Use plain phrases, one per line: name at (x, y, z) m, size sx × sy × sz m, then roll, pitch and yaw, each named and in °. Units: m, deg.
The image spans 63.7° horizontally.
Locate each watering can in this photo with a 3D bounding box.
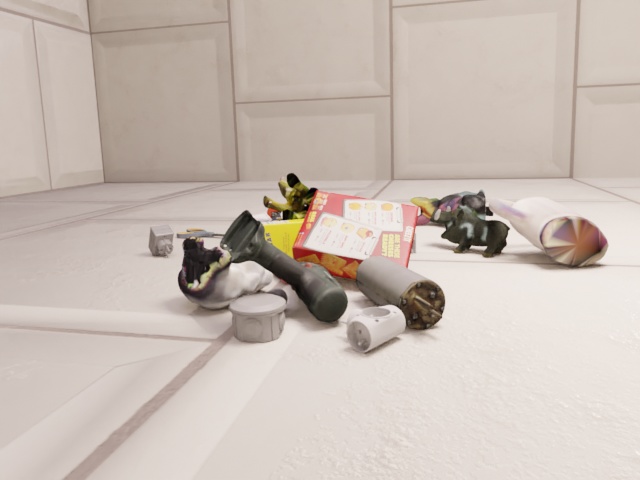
watering can at (0.538, -0.019, 1.127) m, size 0.347 × 0.102 × 0.228 m, roll 15°, pitch 18°, yaw -15°

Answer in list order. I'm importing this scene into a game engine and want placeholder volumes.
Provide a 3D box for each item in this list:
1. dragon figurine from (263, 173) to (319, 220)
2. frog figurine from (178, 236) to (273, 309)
dragon figurine at (0.004, -0.070, 1.392) m, size 0.415 × 0.121 × 0.241 m, roll 38°, pitch 10°, yaw 32°
frog figurine at (-0.163, 0.072, 0.902) m, size 0.137 × 0.125 × 0.157 m, roll -6°, pitch -29°, yaw 28°
